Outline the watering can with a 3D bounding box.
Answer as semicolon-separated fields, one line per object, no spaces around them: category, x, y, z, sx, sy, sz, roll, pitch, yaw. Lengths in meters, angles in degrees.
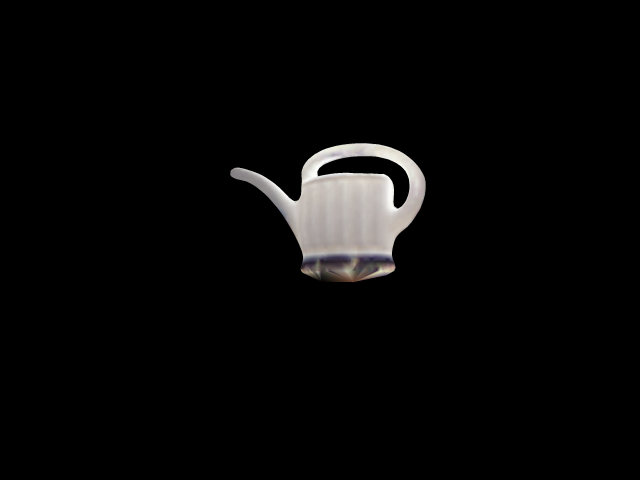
watering can;0.003;-0.043;0.850;0.347;0.226;0.103;-3;-9;23
